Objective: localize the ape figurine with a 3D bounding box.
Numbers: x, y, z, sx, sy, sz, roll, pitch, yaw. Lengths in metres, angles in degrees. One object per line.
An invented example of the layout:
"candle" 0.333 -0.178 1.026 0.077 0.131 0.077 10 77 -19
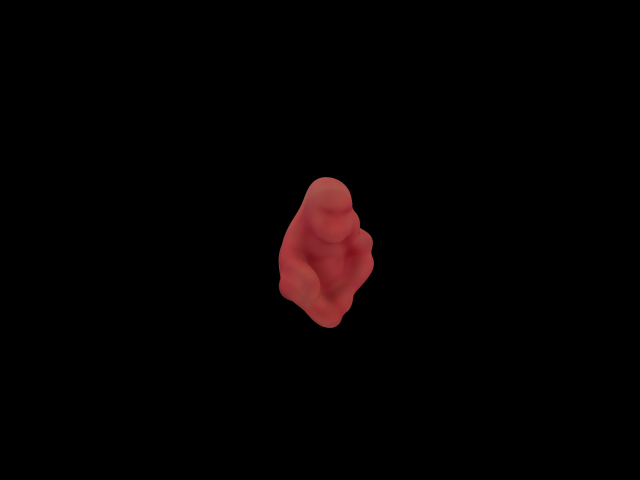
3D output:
"ape figurine" 0.004 0.001 0.400 0.078 0.092 0.076 -14 32 -23
